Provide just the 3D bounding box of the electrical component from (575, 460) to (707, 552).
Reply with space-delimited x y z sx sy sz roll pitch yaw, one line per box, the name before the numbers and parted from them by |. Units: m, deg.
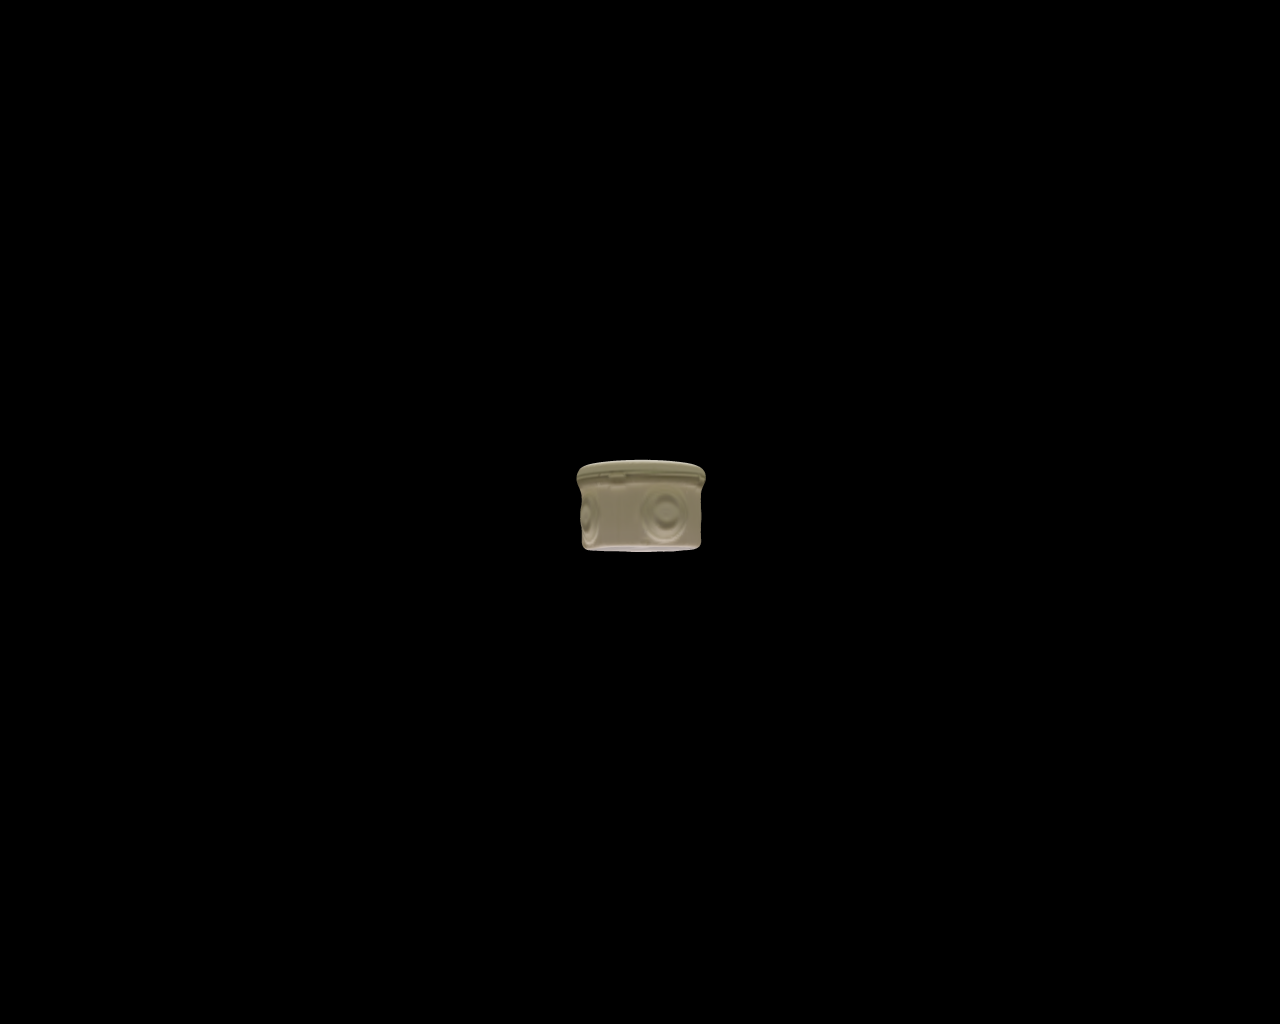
electrical component | 0.001 -0.003 0.650 0.080 0.051 0.080 0 -5 0
